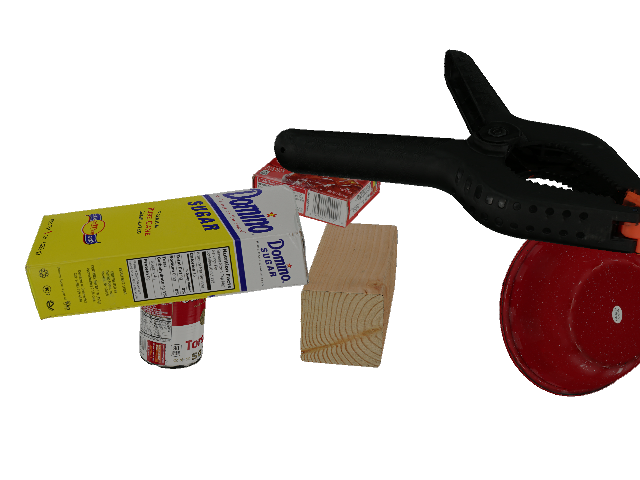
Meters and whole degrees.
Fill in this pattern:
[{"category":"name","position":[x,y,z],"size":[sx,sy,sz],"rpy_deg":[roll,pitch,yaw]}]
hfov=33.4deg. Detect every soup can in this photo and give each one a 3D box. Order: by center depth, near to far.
[{"category":"soup can","position":[-0.153,0.073,1.105],"size":[0.068,0.102,0.068],"rpy_deg":[5,21,-2]}]

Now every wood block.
[{"category":"wood block","position":[0.037,0.058,1.244],"size":[0.091,0.090,0.206],"rpy_deg":[4,23,7]}]

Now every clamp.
[{"category":"clamp","position":[0.087,-0.044,0.601],"size":[0.164,0.036,0.210],"rpy_deg":[-26,42,-28]}]

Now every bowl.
[{"category":"bowl","position":[0.237,0.060,0.917],"size":[0.161,0.162,0.055],"rpy_deg":[0,4,-21]}]

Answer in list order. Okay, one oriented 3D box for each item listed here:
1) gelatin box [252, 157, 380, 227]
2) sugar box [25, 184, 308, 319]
[{"category":"gelatin box","position":[-0.003,-0.048,0.900],"size":[0.089,0.030,0.073],"rpy_deg":[17,32,20]},{"category":"sugar box","position":[-0.100,0.005,0.713],"size":[0.176,0.048,0.093],"rpy_deg":[-10,24,-3]}]
